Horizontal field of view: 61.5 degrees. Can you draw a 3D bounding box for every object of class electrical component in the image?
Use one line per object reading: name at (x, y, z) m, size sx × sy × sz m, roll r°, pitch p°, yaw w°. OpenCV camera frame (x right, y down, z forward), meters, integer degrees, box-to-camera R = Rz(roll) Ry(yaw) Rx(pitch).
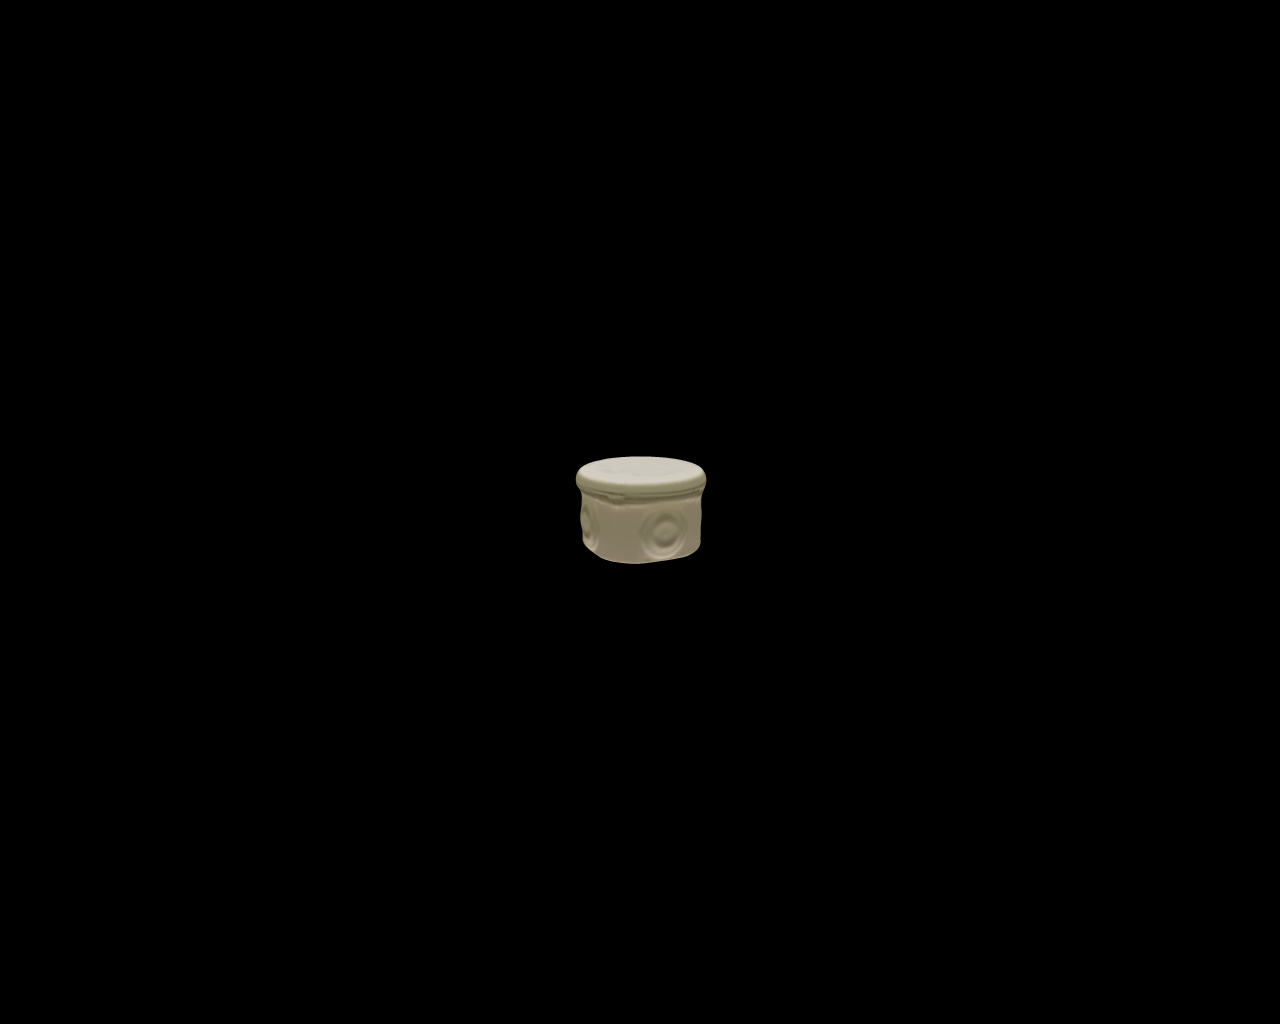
electrical component at (0.001, -0.003, 0.650) m, size 0.080 × 0.051 × 0.080 m, roll 0°, pitch 14°, yaw 0°
